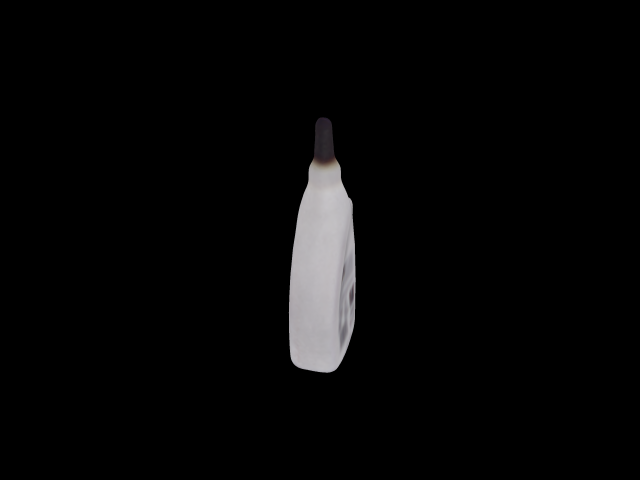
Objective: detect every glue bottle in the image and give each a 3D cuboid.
[{"bbox_3d":[0.004,0.001,0.400,0.037,0.173,0.078,6,24,14],"label":"glue bottle"}]
